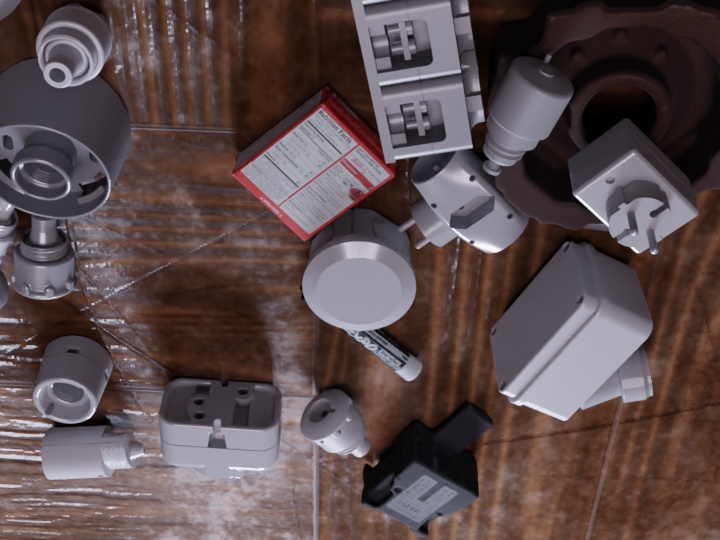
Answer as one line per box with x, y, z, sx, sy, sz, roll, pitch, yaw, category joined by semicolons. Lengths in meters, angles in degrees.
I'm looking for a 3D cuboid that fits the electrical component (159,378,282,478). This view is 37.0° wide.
-0.113;0.129;0.875;0.095;0.053;0.059;4;128;-1;electrical component

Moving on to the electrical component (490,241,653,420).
0.150;0.044;0.784;0.057;0.078;0.113;23;125;-19;electrical component

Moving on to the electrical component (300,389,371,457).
-0.015;0.130;0.880;0.048;0.048;0.062;-27;129;21;electrical component

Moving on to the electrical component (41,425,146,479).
-0.221;0.152;0.904;0.081;0.043;0.043;-3;127;4;electrical component

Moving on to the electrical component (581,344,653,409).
0.195;0.082;0.832;0.055;0.045;0.045;-10;126;9;electrical component

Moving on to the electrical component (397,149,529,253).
0.062;-0.042;0.743;0.079;0.043;0.077;-35;119;26;electrical component

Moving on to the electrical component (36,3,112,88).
-0.180;-0.135;0.669;0.043;0.062;0.043;1;128;2;electrical component

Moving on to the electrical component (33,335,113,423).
-0.229;0.088;0.852;0.055;0.047;0.055;1;128;1;electrical component

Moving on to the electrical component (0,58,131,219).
-0.207;-0.084;0.724;0.099;0.064;0.099;3;141;2;electrical component

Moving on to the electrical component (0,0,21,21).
-0.261;-0.184;0.649;0.099;0.064;0.099;9;127;13;electrical component

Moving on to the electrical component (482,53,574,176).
0.095;-0.090;0.639;0.040;0.040;0.078;18;128;-11;electrical component

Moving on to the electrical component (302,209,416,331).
0.000;0.000;0.773;0.080;0.051;0.080;1;127;1;electrical component

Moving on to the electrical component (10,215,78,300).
-0.228;-0.013;0.778;0.048;0.048;0.062;8;120;-4;electrical component

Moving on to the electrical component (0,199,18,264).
-0.263;-0.034;0.763;0.048;0.048;0.062;34;115;-22;electrical component

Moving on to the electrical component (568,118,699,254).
0.167;-0.040;0.651;0.066;0.076;0.047;38;123;-24;electrical component

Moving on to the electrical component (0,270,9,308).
-0.298;0.021;0.806;0.062;0.048;0.048;-33;120;32;electrical component

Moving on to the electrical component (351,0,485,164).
0.033;-0.152;0.630;0.062;0.089;0.150;-8;127;8;electrical component
